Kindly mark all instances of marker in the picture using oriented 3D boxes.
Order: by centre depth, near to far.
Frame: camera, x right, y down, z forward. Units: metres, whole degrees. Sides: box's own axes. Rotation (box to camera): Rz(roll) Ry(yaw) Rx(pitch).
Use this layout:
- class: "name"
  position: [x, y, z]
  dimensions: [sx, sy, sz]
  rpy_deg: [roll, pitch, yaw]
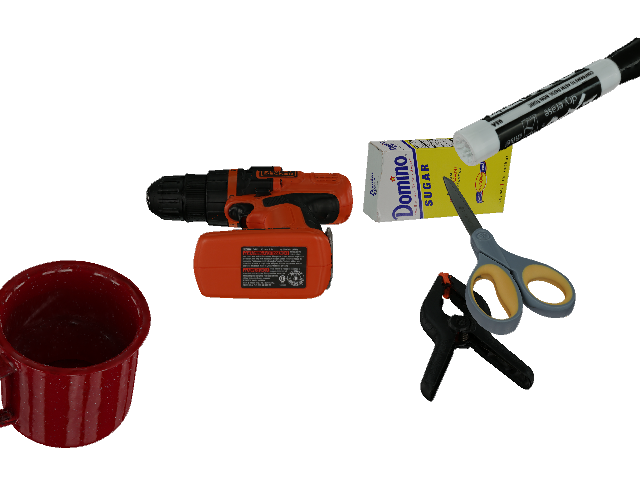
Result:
- class: "marker"
  position: [0.120, -0.071, 0.534]
  dimensions: [0.121, 0.020, 0.020]
  rpy_deg: [-28, 8, -16]

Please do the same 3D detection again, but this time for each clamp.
- class: "clamp"
  position: [0.164, 0.104, 1.165]
  dimensions: [0.120, 0.171, 0.039]
  rpy_deg: [4, -44, -5]

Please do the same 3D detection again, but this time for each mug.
- class: "mug"
  position: [-0.163, 0.078, 0.649]
  dimensions: [0.093, 0.082, 0.117]
  rpy_deg: [38, 46, 25]

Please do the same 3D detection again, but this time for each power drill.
- class: "power drill"
  position: [-0.061, -0.014, 0.890]
  dimensions: [0.184, 0.057, 0.187]
  rpy_deg: [-2, 23, -1]

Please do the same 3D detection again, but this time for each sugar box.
- class: "sugar box"
  position: [0.142, -0.076, 1.296]
  dimensions: [0.176, 0.093, 0.048]
  rpy_deg: [-7, 25, -22]

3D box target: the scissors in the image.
- class: "scissors"
  position: [0.156, 0.006, 0.898]
  dimensions: [0.096, 0.016, 0.201]
  rpy_deg: [2, 39, 1]
